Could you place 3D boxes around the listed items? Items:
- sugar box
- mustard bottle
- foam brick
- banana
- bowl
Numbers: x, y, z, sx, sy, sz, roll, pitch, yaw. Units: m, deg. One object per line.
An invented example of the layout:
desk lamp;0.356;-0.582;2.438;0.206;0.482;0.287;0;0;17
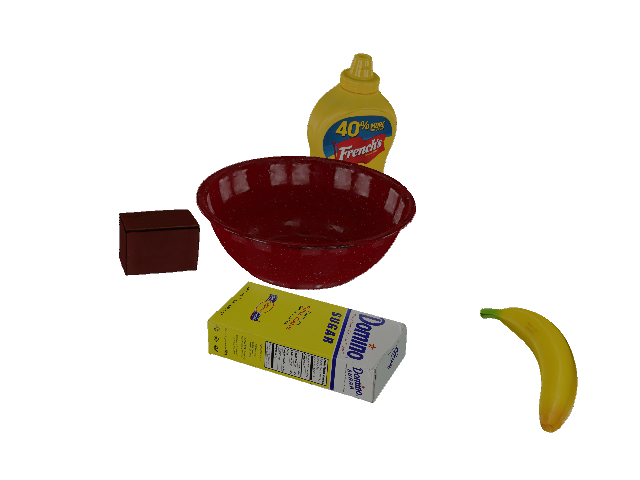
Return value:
sugar box;-0.012;0.095;1.040;0.176;0.048;0.093;11;28;20
mustard bottle;0.032;-0.105;1.131;0.096;0.192;0.058;-5;32;-21
foam brick;-0.171;0.001;1.124;0.078;0.051;0.053;-4;23;-17
banana;0.235;0.128;1.136;0.069;0.037;0.198;-25;34;3
bowl;-0.012;-0.008;0.793;0.162;0.055;0.162;2;26;-1
